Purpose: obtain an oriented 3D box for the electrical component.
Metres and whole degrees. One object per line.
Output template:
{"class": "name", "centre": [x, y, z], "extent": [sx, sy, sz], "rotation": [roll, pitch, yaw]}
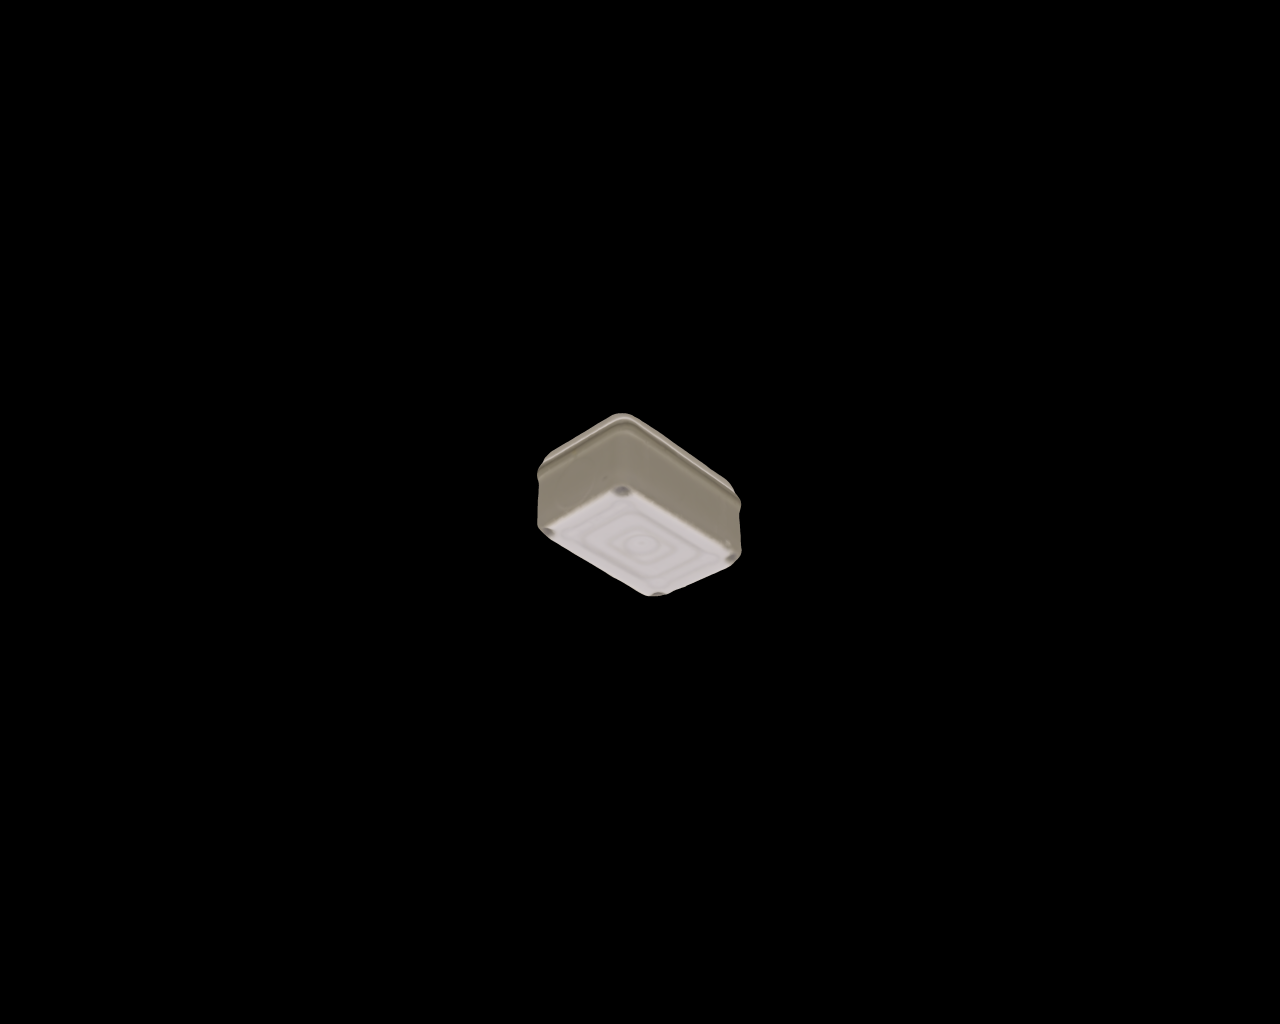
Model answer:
{"class": "electrical component", "centre": [0.001, -0.003, 0.650], "extent": [0.078, 0.057, 0.113], "rotation": [-27, -44, 33]}
